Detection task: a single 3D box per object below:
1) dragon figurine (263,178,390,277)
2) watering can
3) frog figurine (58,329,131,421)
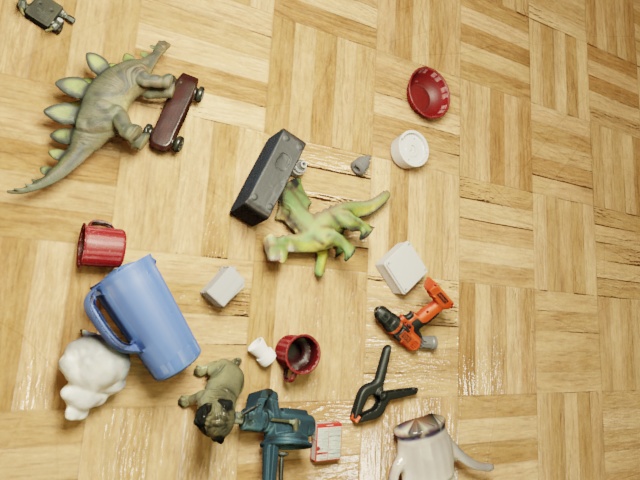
[{"bbox_3d":[0.004,-0.067,1.326,0.242,0.120,0.418,44,56,-7],"label":"dragon figurine"},{"bbox_3d":[0.319,0.577,1.383,0.349,0.103,0.225,-8,86,-29],"label":"watering can"},{"bbox_3d":[-0.453,0.270,1.011,0.135,0.122,0.163,46,51,-36],"label":"frog figurine"}]
